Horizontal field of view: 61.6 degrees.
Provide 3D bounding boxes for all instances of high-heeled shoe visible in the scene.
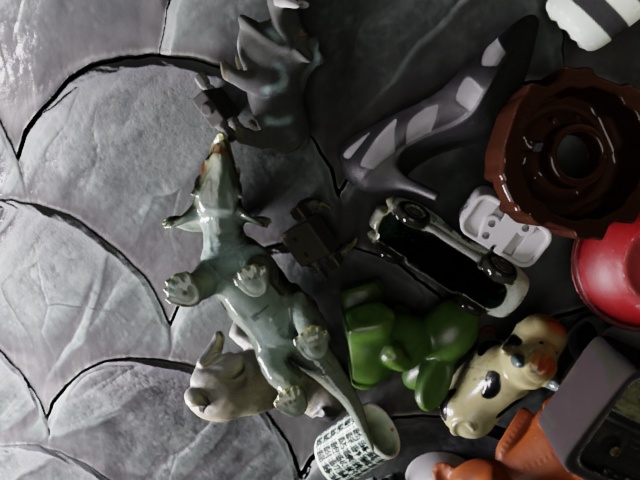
[{"bbox_3d":[0.126,-0.154,0.609,0.145,0.086,0.248,35,94,33],"label":"high-heeled shoe"}]

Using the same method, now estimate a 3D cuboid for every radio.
[{"bbox_3d":[0.352,0.203,0.544,0.229,0.073,0.131,27,108,-7],"label":"radio"}]

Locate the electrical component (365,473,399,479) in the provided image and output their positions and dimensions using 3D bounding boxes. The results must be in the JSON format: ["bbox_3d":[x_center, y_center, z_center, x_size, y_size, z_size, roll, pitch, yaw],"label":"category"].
[{"bbox_3d":[0.100,0.405,0.761,0.058,0.115,0.134,-30,100,15],"label":"electrical component"}]

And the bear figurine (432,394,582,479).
[{"bbox_3d":[0.245,0.285,0.666,0.196,0.131,0.120,-27,66,-3],"label":"bear figurine"}]

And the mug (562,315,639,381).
[{"bbox_3d":[0.333,0.152,0.641,0.110,0.081,0.107,59,149,29],"label":"mug"}]

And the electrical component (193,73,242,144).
[{"bbox_3d":[-0.125,-0.159,0.647,0.021,0.063,0.094,-33,97,20],"label":"electrical component"}]

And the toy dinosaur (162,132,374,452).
[{"bbox_3d":[-0.064,0.075,0.662,0.131,0.192,0.404,-28,109,9],"label":"toy dinosaur"}]

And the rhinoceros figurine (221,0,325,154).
[{"bbox_3d":[-0.051,-0.193,0.615,0.112,0.073,0.190,2,109,13],"label":"rhinoceros figurine"}]

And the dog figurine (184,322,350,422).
[{"bbox_3d":[-0.060,0.199,0.702,0.191,0.172,0.121,20,122,13],"label":"dog figurine"}]

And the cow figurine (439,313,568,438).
[{"bbox_3d":[0.218,0.164,0.648,0.085,0.127,0.195,33,114,-3],"label":"cow figurine"}]

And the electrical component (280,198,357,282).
[{"bbox_3d":[-0.003,-0.003,0.687,0.102,0.045,0.078,50,139,-4],"label":"electrical component"}]

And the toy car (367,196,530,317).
[{"bbox_3d":[0.149,0.020,0.643,0.202,0.056,0.073,33,126,10],"label":"toy car"}]

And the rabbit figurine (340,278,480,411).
[{"bbox_3d":[0.119,0.128,0.666,0.170,0.121,0.159,-8,100,0],"label":"rabbit figurine"}]

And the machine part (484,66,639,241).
[{"bbox_3d":[0.259,-0.087,0.558,0.179,0.056,0.179,0,93,-7],"label":"machine part"}]
